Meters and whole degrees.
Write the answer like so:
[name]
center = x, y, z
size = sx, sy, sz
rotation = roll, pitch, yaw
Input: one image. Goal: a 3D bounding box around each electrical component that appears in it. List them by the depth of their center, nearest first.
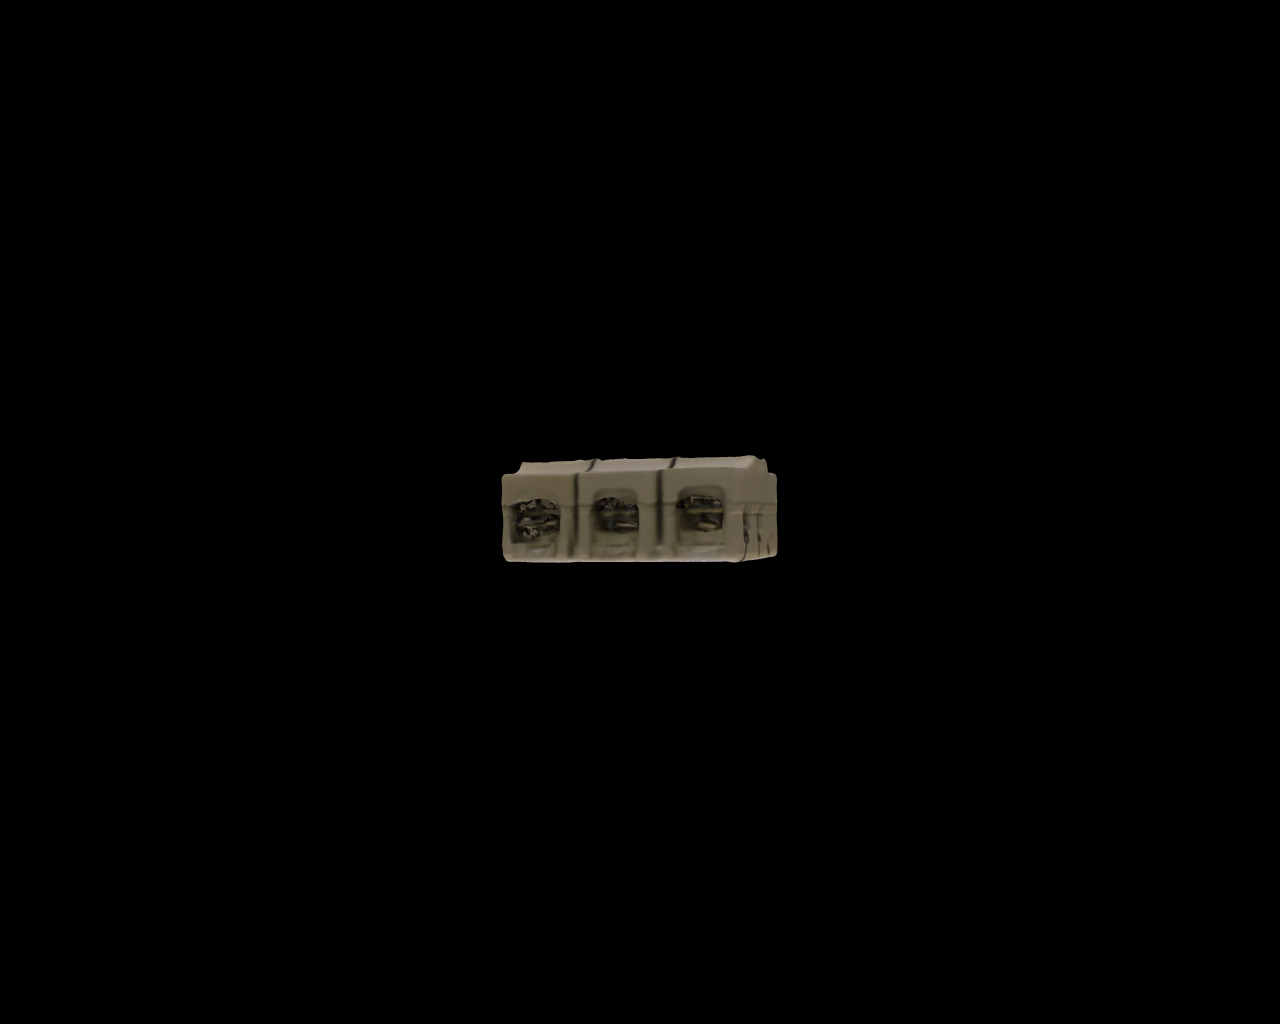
[electrical component]
center = 0.001, -0.003, 0.650
size = 0.150, 0.061, 0.089
rotation = 0, 0, 21
